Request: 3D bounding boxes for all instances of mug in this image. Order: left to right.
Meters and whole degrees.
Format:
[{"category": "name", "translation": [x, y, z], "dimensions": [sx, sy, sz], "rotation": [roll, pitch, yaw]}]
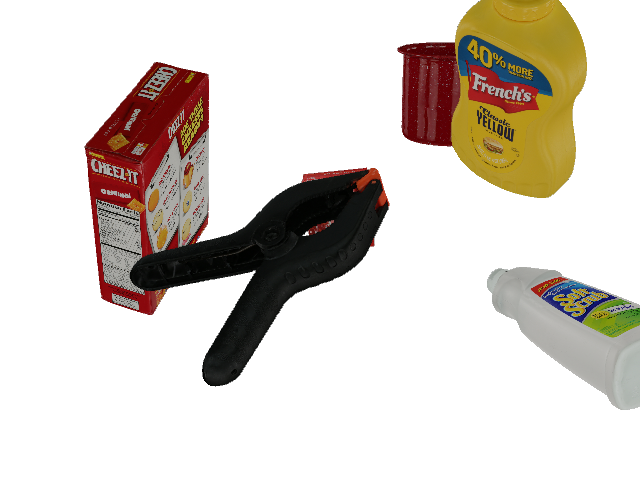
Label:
[{"category": "mug", "translation": [0.127, -0.132, 0.964], "dimensions": [0.117, 0.081, 0.093], "rotation": [4, 18, 11]}]

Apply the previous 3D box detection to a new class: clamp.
[{"category": "clamp", "translation": [-0.026, 0.017, 0.658], "dimensions": [0.171, 0.120, 0.039], "rotation": [-29, -40, -4]}]

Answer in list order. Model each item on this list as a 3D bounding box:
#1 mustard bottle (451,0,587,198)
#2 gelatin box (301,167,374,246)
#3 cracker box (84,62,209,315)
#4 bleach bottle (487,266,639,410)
[{"category": "mustard bottle", "translation": [0.140, -0.119, 0.755], "dimensions": [0.096, 0.191, 0.058], "rotation": [34, 62, 28]}, {"category": "gelatin box", "translation": [0.020, -0.034, 1.191], "dimensions": [0.073, 0.089, 0.030], "rotation": [-4, 29, 6]}, {"category": "cracker box", "translation": [-0.179, -0.055, 1.133], "dimensions": [0.072, 0.214, 0.164], "rotation": [15, 44, 11]}, {"category": "bleach bottle", "translation": [0.241, 0.079, 1.042], "dimensions": [0.102, 0.068, 0.251], "rotation": [-15, 22, -24]}]
